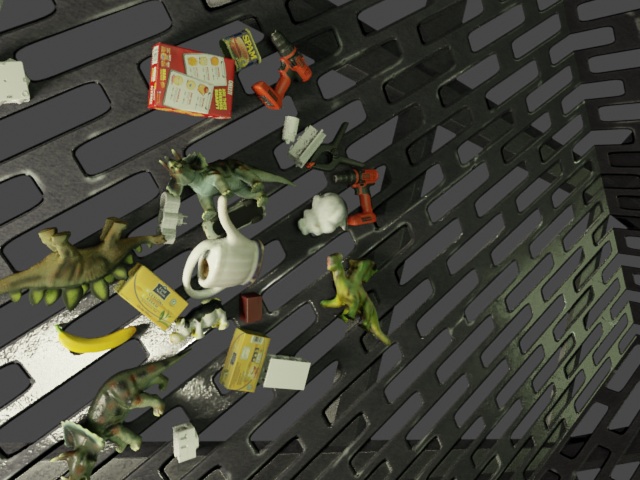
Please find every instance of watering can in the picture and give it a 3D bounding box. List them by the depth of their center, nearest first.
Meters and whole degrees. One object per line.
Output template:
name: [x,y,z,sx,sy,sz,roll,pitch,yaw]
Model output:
watering can: [-0.249,0.030,1.422,0.224,0.106,0.342,2,125,-43]

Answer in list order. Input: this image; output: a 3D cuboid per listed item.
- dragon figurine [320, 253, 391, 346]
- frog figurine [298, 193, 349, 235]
dragon figurine: [0.146,0.179,1.772,0.405,0.122,0.246,37,66,-33]
frog figurine: [0.005,-0.082,1.638,0.160,0.120,0.139,-8,67,-25]
